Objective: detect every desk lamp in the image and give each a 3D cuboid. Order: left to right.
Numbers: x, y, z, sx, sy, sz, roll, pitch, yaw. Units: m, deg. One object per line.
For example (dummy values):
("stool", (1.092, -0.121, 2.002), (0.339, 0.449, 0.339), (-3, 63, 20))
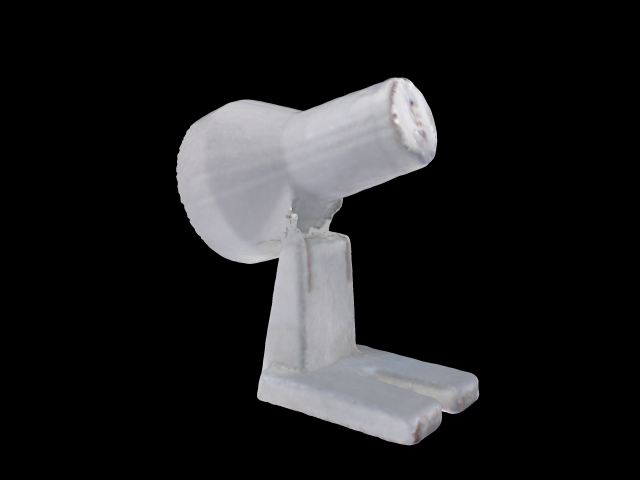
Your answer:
("desk lamp", (0.004, 0.001, 0.400), (0.202, 0.213, 0.118), (5, 9, 36))
